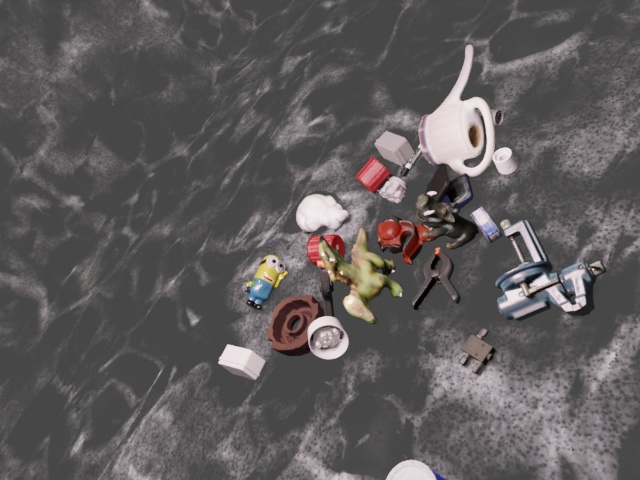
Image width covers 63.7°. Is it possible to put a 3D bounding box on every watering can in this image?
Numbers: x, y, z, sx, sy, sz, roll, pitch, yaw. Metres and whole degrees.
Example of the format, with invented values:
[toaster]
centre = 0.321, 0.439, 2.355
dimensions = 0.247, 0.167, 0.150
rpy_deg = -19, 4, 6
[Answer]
[watering can]
centre = 0.376, -0.341, 1.433
dimensions = 0.223, 0.104, 0.348
rpy_deg = -11, 86, 50

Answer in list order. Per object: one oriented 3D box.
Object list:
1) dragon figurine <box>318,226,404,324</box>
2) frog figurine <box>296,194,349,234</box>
[dragon figurine]
centre = 0.086, 0.059, 1.312
dimensions = 0.121, 0.239, 0.420
rpy_deg = -37, 40, 19
[frog figurine]
centre = 0.005, -0.081, 1.612
dimensions = 0.139, 0.121, 0.159
rpy_deg = -39, 21, -25
